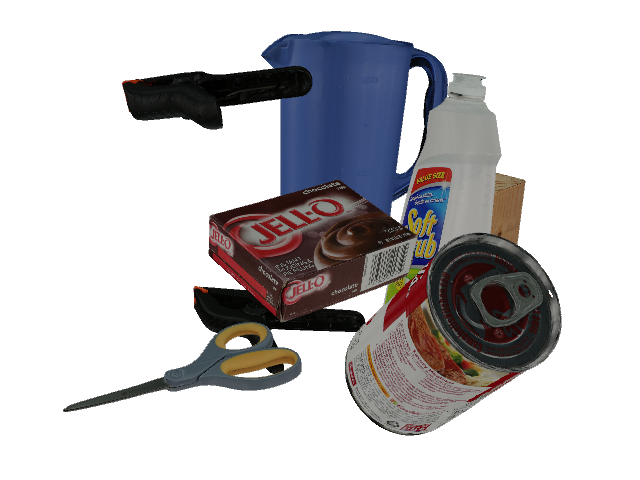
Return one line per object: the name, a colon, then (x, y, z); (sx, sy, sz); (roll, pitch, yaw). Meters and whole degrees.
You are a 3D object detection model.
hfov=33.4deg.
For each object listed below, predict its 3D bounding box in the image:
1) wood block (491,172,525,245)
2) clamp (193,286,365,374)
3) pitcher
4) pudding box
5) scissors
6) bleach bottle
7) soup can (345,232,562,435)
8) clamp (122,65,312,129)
wood block: (0.154, 0.031, 1.170); (0.090, 0.206, 0.090); (18, 24, 34)
clamp: (-0.075, 0.097, 1.248); (0.210, 0.036, 0.164); (14, 23, 28)
pitcher: (0.030, -0.088, 1.081); (0.149, 0.243, 0.144); (12, 16, 33)
pudding box: (-0.006, 0.004, 0.720); (0.113, 0.039, 0.090); (-16, 39, -34)
scissors: (-0.118, 0.108, 0.922); (0.201, 0.016, 0.096); (-5, 30, -7)
bleach bottle: (0.105, -0.018, 0.918); (0.068, 0.251, 0.103); (0, 15, -26)
soup can: (0.061, 0.049, 0.519); (0.068, 0.068, 0.102); (0, -26, -23)
clamp: (-0.093, -0.121, 0.877); (0.120, 0.039, 0.172); (-17, 22, -39)
